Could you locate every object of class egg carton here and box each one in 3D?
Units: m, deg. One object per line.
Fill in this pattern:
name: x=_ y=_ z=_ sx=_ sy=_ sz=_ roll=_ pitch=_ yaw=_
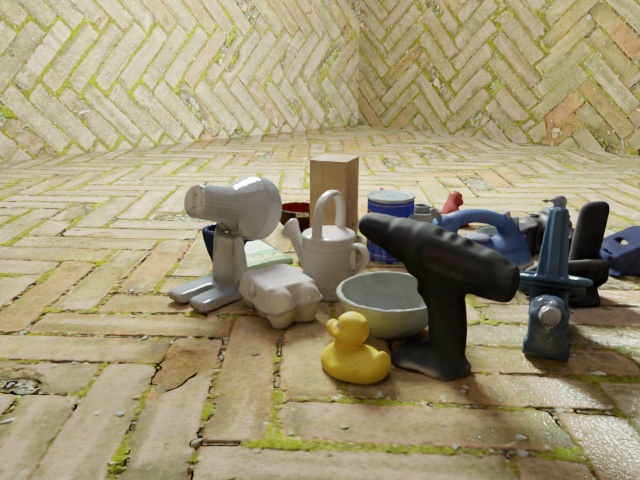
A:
egg carton: x=-0.071 y=0.092 z=0.971 sx=0.107 sy=0.069 sz=0.149 roll=-11 pitch=21 yaw=-32

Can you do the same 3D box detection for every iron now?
iron: x=0.324 y=-0.002 z=1.154 sx=0.259 sy=0.141 sz=0.118 roll=-5 pitch=18 yaw=-15

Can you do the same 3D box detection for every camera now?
camera: x=0.507 y=-0.011 z=1.253 sx=0.143 sy=0.101 sz=0.136 roll=-3 pitch=18 yaw=-11

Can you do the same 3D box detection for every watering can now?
watering can: x=0.008 y=0.004 z=1.041 sx=0.172 sy=0.194 sz=0.101 roll=4 pitch=18 yaw=12

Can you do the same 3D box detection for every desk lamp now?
desk lamp: x=-0.168 y=-0.005 z=1.036 sx=0.117 sy=0.214 sz=0.204 roll=13 pitch=22 yaw=35

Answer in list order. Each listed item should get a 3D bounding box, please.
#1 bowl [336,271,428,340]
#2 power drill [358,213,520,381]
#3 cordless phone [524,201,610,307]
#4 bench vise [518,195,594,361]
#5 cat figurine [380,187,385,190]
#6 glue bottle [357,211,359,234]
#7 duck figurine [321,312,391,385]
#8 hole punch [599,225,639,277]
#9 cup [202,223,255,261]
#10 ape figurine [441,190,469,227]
bowl: x=0.109 y=0.111 z=0.903 sx=0.167 sy=0.075 sz=0.167 roll=0 pitch=18 yaw=0
power drill: x=0.152 y=0.077 z=0.791 sx=0.228 sy=0.208 sz=0.076 roll=11 pitch=20 yaw=30
cordless phone: x=0.436 y=0.020 z=1.012 sx=0.148 sy=0.185 sz=0.094 roll=-4 pitch=18 yaw=-12
bench vise: x=0.355 y=0.054 z=0.846 sx=0.121 sy=0.220 sz=0.207 roll=1 pitch=18 yaw=3
cat figurine: x=0.156 y=-0.079 z=1.436 sx=0.067 sy=0.118 sz=0.127 roll=-7 pitch=19 yaw=-21
glue bottle: x=0.056 y=-0.092 z=1.382 sx=0.078 sy=0.173 sz=0.037 roll=-1 pitch=18 yaw=-3
duck figurine: x=0.049 y=0.142 z=0.785 sx=0.104 sy=0.086 sz=0.078 roll=13 pitch=22 yaw=36
hole punch: x=0.623 y=0.020 z=1.170 sx=0.101 sy=0.091 sz=0.108 roll=0 pitch=18 yaw=1
cup: x=-0.178 y=0.017 z=1.165 sx=0.118 sy=0.095 sz=0.091 roll=-6 pitch=18 yaw=-17
ape figurine: x=0.351 y=-0.083 z=1.493 sx=0.076 sy=0.092 sz=0.078 roll=0 pitch=18 yaw=0
